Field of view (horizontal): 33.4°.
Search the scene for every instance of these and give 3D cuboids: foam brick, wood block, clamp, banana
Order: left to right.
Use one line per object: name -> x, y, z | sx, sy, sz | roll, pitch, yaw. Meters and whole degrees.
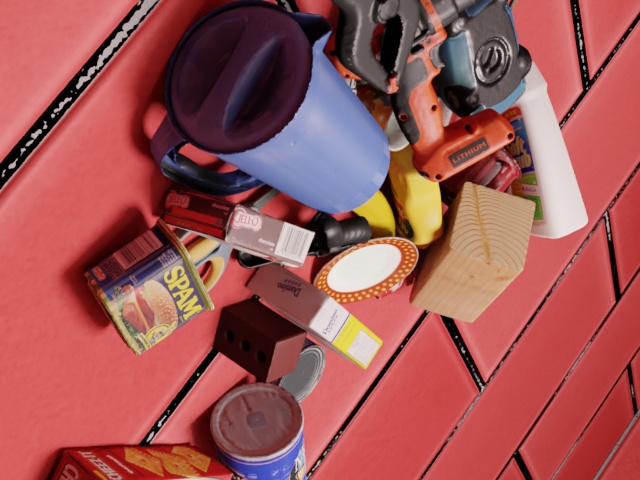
foam brick -> -0.063, 0.106, 1.123 | 0.051, 0.078, 0.053 | -17, 130, -52
clamp -> -0.007, 0.001, 1.117 | 0.171, 0.120, 0.039 | 2, 76, -66
banana -> 0.052, -0.025, 1.221 | 0.069, 0.037, 0.197 | -50, 149, -17
clamp -> 0.040, -0.207, 0.926 | 0.164, 0.036, 0.210 | -34, 143, -27
wood block -> 0.182, 0.021, 1.308 | 0.206, 0.090, 0.090 | 112, -5, -67

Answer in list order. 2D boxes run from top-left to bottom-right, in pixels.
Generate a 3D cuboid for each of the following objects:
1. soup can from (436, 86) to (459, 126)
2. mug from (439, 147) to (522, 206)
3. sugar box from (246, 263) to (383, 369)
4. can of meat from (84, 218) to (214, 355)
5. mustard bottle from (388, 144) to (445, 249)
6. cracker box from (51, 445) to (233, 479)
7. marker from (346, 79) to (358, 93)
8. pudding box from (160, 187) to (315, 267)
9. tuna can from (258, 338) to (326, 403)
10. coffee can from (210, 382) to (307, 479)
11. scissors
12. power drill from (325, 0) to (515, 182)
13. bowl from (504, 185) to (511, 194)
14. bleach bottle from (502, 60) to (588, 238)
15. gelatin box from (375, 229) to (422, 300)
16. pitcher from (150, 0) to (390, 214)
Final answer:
soup can -> 0.161, -0.152, 1.243 | 0.068, 0.069, 0.102 | -7, 121, -54
mug -> 0.195, -0.077, 1.322 | 0.093, 0.117, 0.081 | 44, 81, -21
sugar box -> -0.002, 0.083, 1.179 | 0.048, 0.093, 0.176 | -56, 151, -8
can of meat -> -0.151, 0.044, 0.942 | 0.084, 0.057, 0.102 | -34, 142, -14
mustard bottle -> 0.111, -0.051, 1.233 | 0.058, 0.096, 0.191 | -19, 143, -2
cracker box -> -0.203, 0.295, 1.089 | 0.213, 0.072, 0.164 | 17, 101, -59
marker -> 0.027, -0.142, 1.097 | 0.020, 0.020, 0.121 | -27, 137, -43
pudding box -> -0.075, -0.012, 0.968 | 0.113, 0.090, 0.039 | 23, 85, -50
tuna can -> -0.033, 0.154, 1.255 | 0.086, 0.034, 0.086 | -37, 143, -34
coffee can -> -0.067, 0.246, 1.216 | 0.102, 0.103, 0.140 | -39, 145, -32
scissors -> -0.078, -0.007, 1.060 | 0.201, 0.016, 0.096 | -28, 136, -41
power drill -> 0.121, -0.166, 1.055 | 0.184, 0.057, 0.187 | -29, 115, 6
bowl -> 0.274, -0.085, 1.485 | 0.161, 0.055, 0.162 | -37, 143, -34
bleach bottle -> 0.263, -0.130, 1.347 | 0.068, 0.103, 0.251 | -25, 107, -16
gelatin box -> 0.096, 0.024, 1.338 | 0.073, 0.030, 0.089 | -20, 132, -48
pitcher -> -0.033, -0.098, 0.954 | 0.242, 0.149, 0.145 | 33, 67, -63
